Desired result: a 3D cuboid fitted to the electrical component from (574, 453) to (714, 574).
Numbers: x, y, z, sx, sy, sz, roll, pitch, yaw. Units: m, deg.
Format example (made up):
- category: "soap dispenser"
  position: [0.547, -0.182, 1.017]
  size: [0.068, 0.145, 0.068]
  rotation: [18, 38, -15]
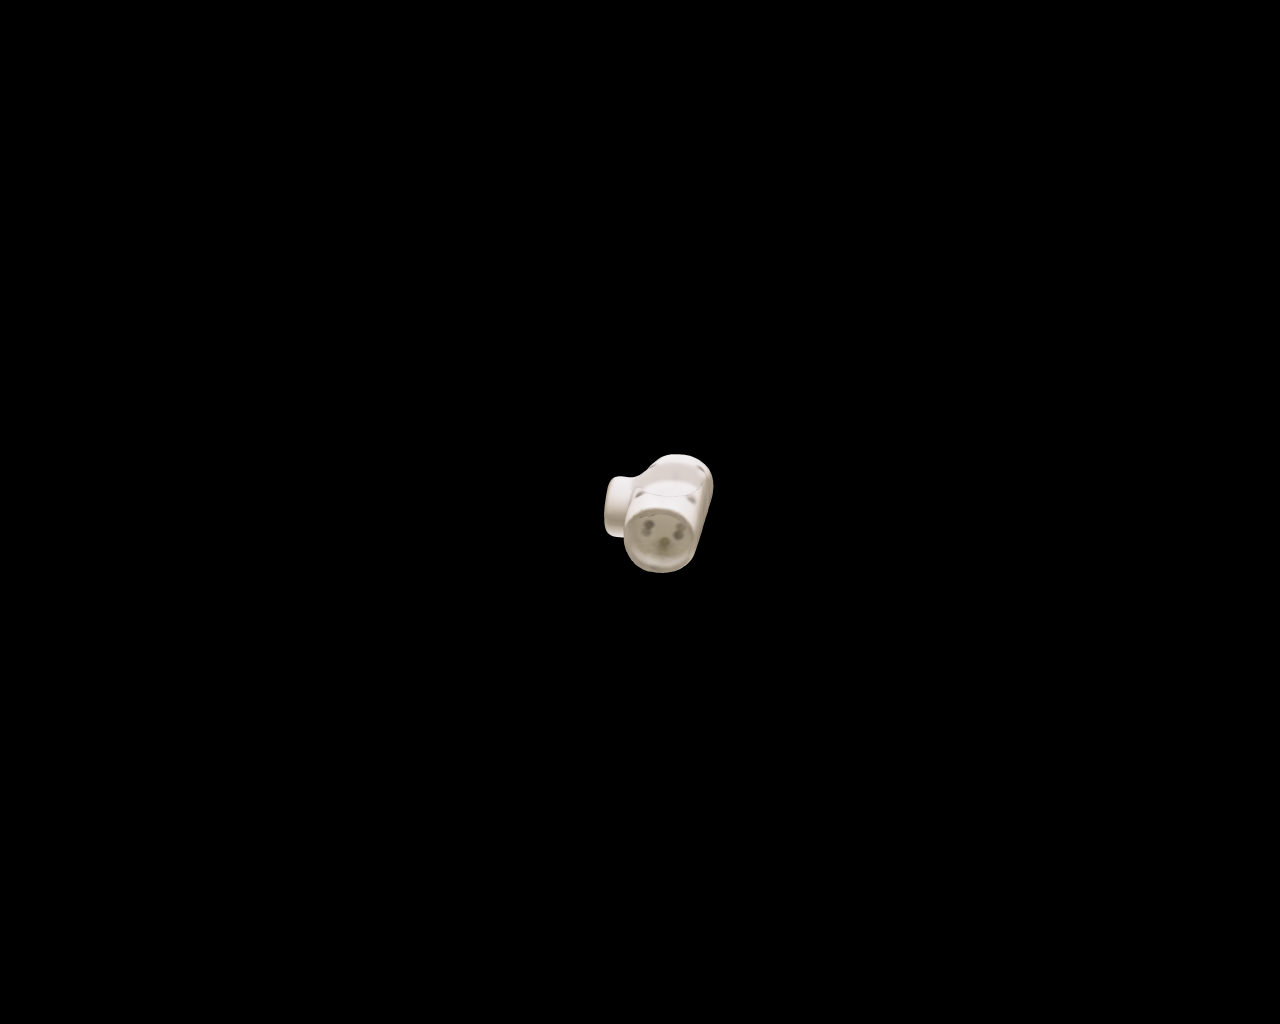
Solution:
- category: "electrical component"
  position: [0.001, -0.003, 0.650]
  size: [0.079, 0.044, 0.077]
  rotation: [5, 29, 10]
